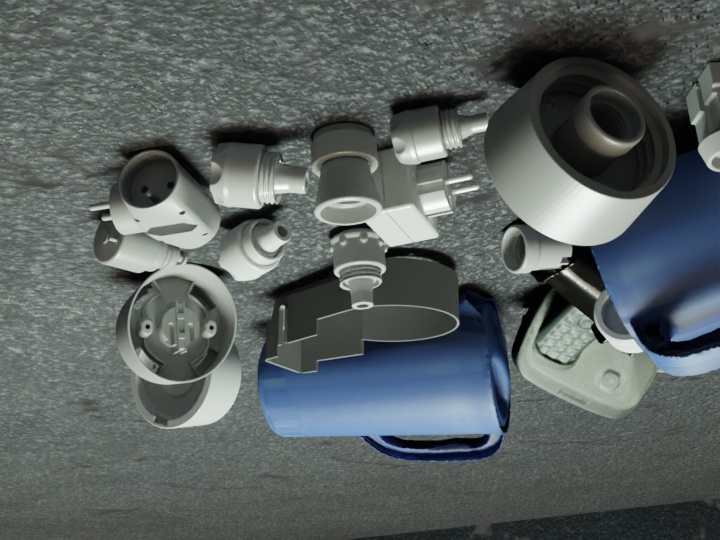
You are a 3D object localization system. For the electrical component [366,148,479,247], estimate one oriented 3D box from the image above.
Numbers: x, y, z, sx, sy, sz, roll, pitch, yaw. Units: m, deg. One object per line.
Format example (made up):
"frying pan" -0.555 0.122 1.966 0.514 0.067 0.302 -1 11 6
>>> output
"electrical component" 0.044 -0.055 0.753 0.077 0.047 0.066 -11 159 17

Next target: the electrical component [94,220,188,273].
"electrical component" -0.166 -0.017 0.822 0.040 0.040 0.078 -21 154 38

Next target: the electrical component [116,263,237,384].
"electrical component" -0.159 0.049 0.929 0.099 0.099 0.064 8 162 -30

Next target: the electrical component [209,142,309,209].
"electrical component" -0.065 -0.061 0.709 0.062 0.043 0.043 5 160 6

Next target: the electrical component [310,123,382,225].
"electrical component" -0.009 -0.063 0.709 0.045 0.055 0.045 -4 160 -1

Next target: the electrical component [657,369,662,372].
"electrical component" 0.307 0.065 1.092 0.040 0.078 0.040 3 173 0

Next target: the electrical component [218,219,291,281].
"electrical component" -0.078 -0.019 0.830 0.043 0.043 0.062 13 152 -39

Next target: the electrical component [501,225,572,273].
"electrical component" 0.146 -0.018 0.887 0.046 0.040 0.040 -1 160 -25

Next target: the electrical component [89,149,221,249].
"electrical component" -0.147 -0.045 0.746 0.079 0.043 0.077 -8 159 12

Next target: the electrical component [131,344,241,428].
"electrical component" -0.165 0.102 1.055 0.108 0.108 0.060 -17 162 31

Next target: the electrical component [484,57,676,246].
"electrical component" 0.135 -0.076 0.637 0.108 0.108 0.060 4 152 -21

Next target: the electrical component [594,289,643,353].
"electrical component" 0.257 0.012 0.892 0.138 0.052 0.074 -47 151 4

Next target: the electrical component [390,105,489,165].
"electrical component" 0.052 -0.088 0.684 0.061 0.035 0.035 -11 159 10

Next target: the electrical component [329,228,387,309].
"electrical component" 0.000 0.000 0.870 0.048 0.062 0.048 -4 160 -1

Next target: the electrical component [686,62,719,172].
"electrical component" 0.233 -0.094 0.672 0.048 0.055 0.066 -3 160 -4
